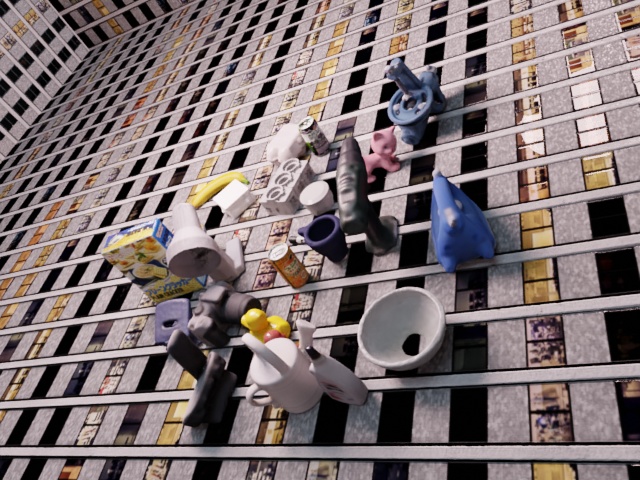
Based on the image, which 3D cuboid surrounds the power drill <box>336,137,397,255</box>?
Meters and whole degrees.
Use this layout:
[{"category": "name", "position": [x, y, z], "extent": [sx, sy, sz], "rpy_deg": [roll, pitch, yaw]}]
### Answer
[{"category": "power drill", "position": [0.094, -0.079, 1.225], "extent": [0.075, 0.209, 0.229], "rpy_deg": [-16, 43, 22]}]

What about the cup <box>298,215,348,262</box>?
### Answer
[{"category": "cup", "position": [0.012, 0.005, 1.288], "extent": [0.117, 0.095, 0.092], "rpy_deg": [2, 52, 36]}]

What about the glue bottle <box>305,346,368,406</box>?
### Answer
[{"category": "glue bottle", "position": [0.018, 0.231, 0.997], "extent": [0.077, 0.174, 0.037], "rpy_deg": [-2, 50, 34]}]

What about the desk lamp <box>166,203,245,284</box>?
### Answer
[{"category": "desk lamp", "position": [-0.282, 0.022, 1.382], "extent": [0.118, 0.214, 0.203], "rpy_deg": [-27, 40, 9]}]

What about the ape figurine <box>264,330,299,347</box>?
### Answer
[{"category": "ape figurine", "position": [-0.079, 0.214, 1.146], "extent": [0.076, 0.092, 0.077], "rpy_deg": [-42, 40, -8]}]

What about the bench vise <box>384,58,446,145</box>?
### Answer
[{"category": "bench vise", "position": [0.221, -0.376, 1.421], "extent": [0.121, 0.220, 0.207], "rpy_deg": [-9, 46, 28]}]

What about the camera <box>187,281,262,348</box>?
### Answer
[{"category": "camera", "position": [-0.211, 0.160, 1.284], "extent": [0.136, 0.101, 0.143], "rpy_deg": [3, 53, 37]}]

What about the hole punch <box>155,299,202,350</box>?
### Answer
[{"category": "hole punch", "position": [-0.334, 0.200, 1.338], "extent": [0.108, 0.091, 0.101], "rpy_deg": [-14, 44, 24]}]

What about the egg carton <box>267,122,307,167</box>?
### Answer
[{"category": "egg carton", "position": [-0.084, -0.276, 1.654], "extent": [0.107, 0.070, 0.150], "rpy_deg": [9, 57, 40]}]

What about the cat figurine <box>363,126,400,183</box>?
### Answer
[{"category": "cat figurine", "position": [0.141, -0.219, 1.402], "extent": [0.127, 0.118, 0.067], "rpy_deg": [-27, 40, 10]}]

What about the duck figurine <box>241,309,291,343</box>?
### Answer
[{"category": "duck figurine", "position": [-0.120, 0.180, 1.212], "extent": [0.104, 0.086, 0.077], "rpy_deg": [-1, 51, 35]}]

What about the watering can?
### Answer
[{"category": "watering can", "position": [-0.073, 0.224, 1.051], "extent": [0.100, 0.195, 0.173], "rpy_deg": [2, 52, 36]}]

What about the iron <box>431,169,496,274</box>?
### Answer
[{"category": "iron", "position": [0.259, -0.064, 1.147], "extent": [0.118, 0.142, 0.258], "rpy_deg": [-23, 41, 15]}]

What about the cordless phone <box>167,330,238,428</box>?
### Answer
[{"category": "cordless phone", "position": [-0.260, 0.275, 1.137], "extent": [0.094, 0.186, 0.147], "rpy_deg": [-11, 45, 27]}]

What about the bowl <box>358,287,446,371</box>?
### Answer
[{"category": "bowl", "position": [0.156, 0.173, 1.036], "extent": [0.167, 0.075, 0.167], "rpy_deg": [-19, 42, 19]}]
